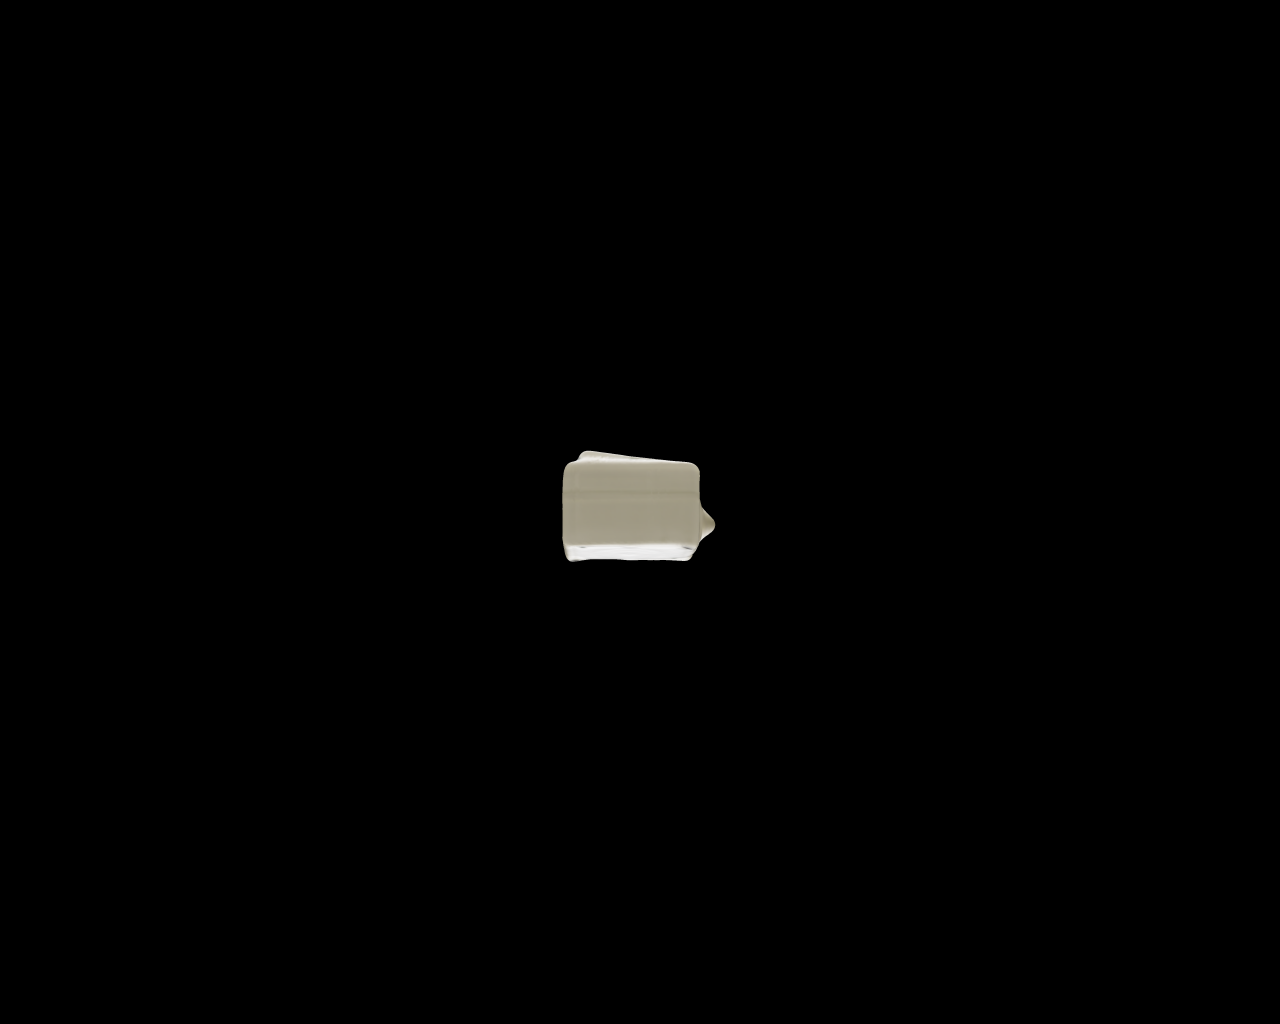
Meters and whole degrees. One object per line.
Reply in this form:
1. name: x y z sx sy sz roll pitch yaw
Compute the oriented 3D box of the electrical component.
1. electrical component: 0.001 -0.003 0.650 0.096 0.061 0.061 0 -11 -2
